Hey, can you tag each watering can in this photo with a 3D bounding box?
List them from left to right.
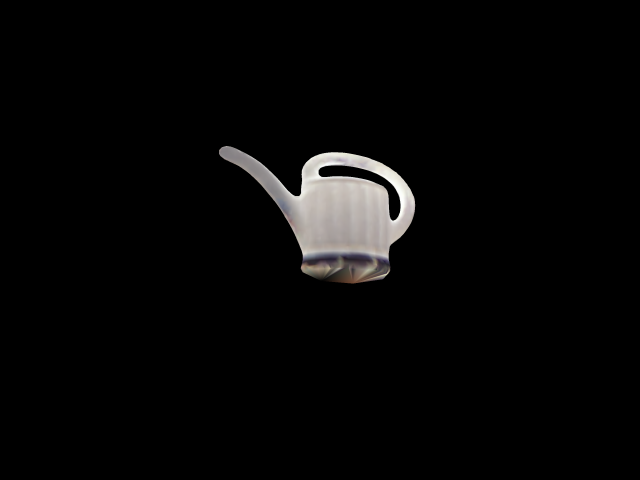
[{"bbox_3d":[0.003,-0.043,0.850,0.347,0.227,0.103,5,-16,-19],"label":"watering can"}]
